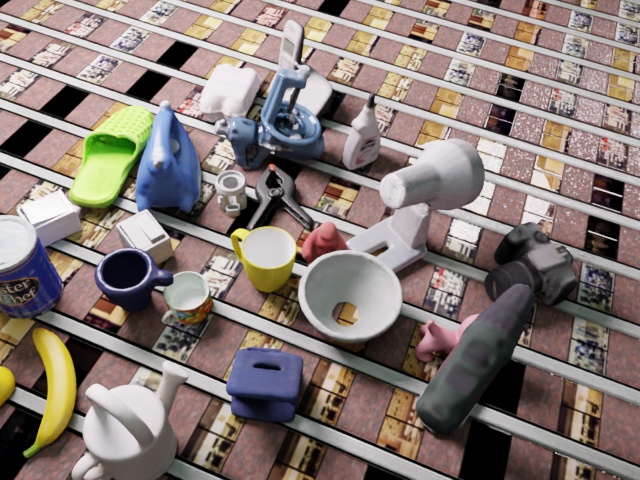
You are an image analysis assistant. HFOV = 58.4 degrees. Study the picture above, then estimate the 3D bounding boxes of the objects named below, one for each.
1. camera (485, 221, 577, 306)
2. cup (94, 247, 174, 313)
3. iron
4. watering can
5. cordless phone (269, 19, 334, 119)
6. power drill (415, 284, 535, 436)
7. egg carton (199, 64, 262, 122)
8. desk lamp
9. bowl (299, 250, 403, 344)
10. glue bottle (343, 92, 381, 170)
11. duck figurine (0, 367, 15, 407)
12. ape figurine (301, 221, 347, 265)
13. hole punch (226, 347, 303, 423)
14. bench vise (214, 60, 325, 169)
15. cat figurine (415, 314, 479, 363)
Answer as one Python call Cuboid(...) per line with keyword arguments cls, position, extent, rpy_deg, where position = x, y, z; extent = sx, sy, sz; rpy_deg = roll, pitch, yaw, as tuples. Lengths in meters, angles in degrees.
Cuboid(cls="camera", position=(0.349, 0.046, 0.985), extent=(0.137, 0.101, 0.143), rpy_deg=(-18, 57, -17))
Cuboid(cls="cup", position=(-0.287, 0.073, 0.910), extent=(0.118, 0.095, 0.091), rpy_deg=(4, 53, -2))
Cuboid(cls="iron", position=(-0.287, -0.175, 1.065), extent=(0.119, 0.141, 0.258), rpy_deg=(-3, 54, -7))
Cuboid(cls="watering can", position=(-0.243, 0.232, 0.735), extent=(0.101, 0.194, 0.173), rpy_deg=(15, 54, 6))
Cuboid(cls="cordless phone", position=(-0.036, -0.347, 1.188), extent=(0.147, 0.185, 0.094), rpy_deg=(40, 60, 22))
Cuboid(cls="power drill", position=(0.206, 0.185, 0.802), extent=(0.075, 0.208, 0.230), rpy_deg=(34, 58, 19))
Cuboid(cls="egg carton", position=(-0.190, -0.312, 1.220), extent=(0.107, 0.069, 0.150), rpy_deg=(12, 53, 4))
Cuboid(cls="desk lamp", position=(0.162, -0.056, 0.973), extent=(0.204, 0.213, 0.117), rpy_deg=(-29, 61, -24))
Cuboid(cls="bowl", position=(0.047, 0.103, 0.932), extent=(0.167, 0.075, 0.167), rpy_deg=(3, 53, -3))
Cuboid(cls="glue bottle", position=(0.088, -0.214, 1.108), extent=(0.078, 0.173, 0.037), rpy_deg=(-29, 61, -23))
Cuboid(cls="duck figurine", position=(-0.493, 0.204, 0.800), extent=(0.105, 0.086, 0.077), rpy_deg=(-26, 60, -22))
Cuboid(cls="ape figurine", position=(0.009, 0.004, 0.991), extent=(0.077, 0.092, 0.076), rpy_deg=(10, 53, 2))
Cuboid(cls="hole punch", position=(-0.081, 0.202, 0.836), extent=(0.108, 0.091, 0.101), rpy_deg=(6, 53, 0))
Cuboid(cls="bench vise", position=(-0.087, -0.224, 1.071), extent=(0.208, 0.220, 0.121), rpy_deg=(-19, 57, -18))
Cuboid(cls="cat figurine", position=(0.221, 0.148, 0.887), extent=(0.127, 0.118, 0.067), rpy_deg=(12, 53, 4))
